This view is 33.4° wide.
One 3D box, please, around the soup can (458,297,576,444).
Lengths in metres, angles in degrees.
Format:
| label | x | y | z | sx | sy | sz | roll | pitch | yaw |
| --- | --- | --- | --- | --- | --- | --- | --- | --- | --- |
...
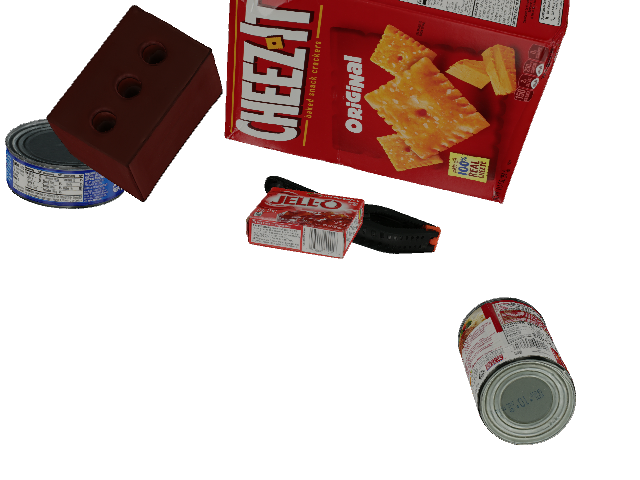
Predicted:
| label | x | y | z | sx | sy | sz | roll | pitch | yaw |
| --- | --- | --- | --- | --- | --- | --- | --- | --- | --- |
| soup can | 0.138 | 0.090 | 0.756 | 0.068 | 0.068 | 0.102 | 0 | 20 | 0 |

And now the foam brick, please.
| label | x | y | z | sx | sy | sz | roll | pitch | yaw |
| --- | --- | --- | --- | --- | --- | --- | --- | --- | --- |
| foam brick | -0.096 | -0.071 | 0.560 | 0.053 | 0.078 | 0.051 | 31 | -13 | 10 |

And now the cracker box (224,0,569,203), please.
| label | x | y | z | sx | sy | sz | roll | pitch | yaw |
| --- | --- | --- | --- | --- | --- | --- | --- | --- | --- |
| cracker box | 0.045 | -0.119 | 0.735 | 0.213 | 0.072 | 0.164 | 13 | -36 | 3 |

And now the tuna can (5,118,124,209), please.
| label | x | y | z | sx | sy | sz | roll | pitch | yaw |
| --- | --- | --- | --- | --- | --- | --- | --- | --- | --- |
| tuna can | -0.179 | -0.055 | 0.756 | 0.086 | 0.034 | 0.086 | 7 | 27 | -4 |

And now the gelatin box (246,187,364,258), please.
| label | x | y | z | sx | sy | sz | roll | pitch | yaw |
| --- | --- | --- | --- | --- | --- | --- | --- | --- | --- |
| gelatin box | -0.013 | -0.018 | 0.942 | 0.089 | 0.030 | 0.073 | 9 | 26 | 13 |

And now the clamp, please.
| label | x | y | z | sx | sy | sz | roll | pitch | yaw |
| --- | --- | --- | --- | --- | --- | --- | --- | --- | --- |
| clamp | 0.035 | -0.017 | 1.211 | 0.210 | 0.036 | 0.164 | 14 | 22 | -5 |
